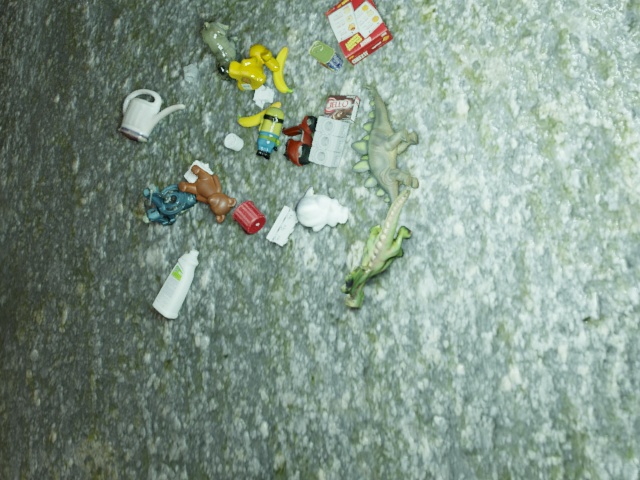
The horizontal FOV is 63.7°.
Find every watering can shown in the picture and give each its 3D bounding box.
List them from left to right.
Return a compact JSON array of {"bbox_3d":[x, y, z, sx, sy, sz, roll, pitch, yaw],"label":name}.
[{"bbox_3d":[-0.711,-0.506,2.125,0.350,0.103,0.224,22,89,31],"label":"watering can"}]

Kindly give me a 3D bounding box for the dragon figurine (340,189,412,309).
[{"bbox_3d":[0.141,0.056,1.416,0.123,0.400,0.247,28,53,16],"label":"dragon figurine"}]

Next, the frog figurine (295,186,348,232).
[{"bbox_3d":[0.005,-0.082,1.628,0.161,0.124,0.134,33,128,22],"label":"frog figurine"}]
